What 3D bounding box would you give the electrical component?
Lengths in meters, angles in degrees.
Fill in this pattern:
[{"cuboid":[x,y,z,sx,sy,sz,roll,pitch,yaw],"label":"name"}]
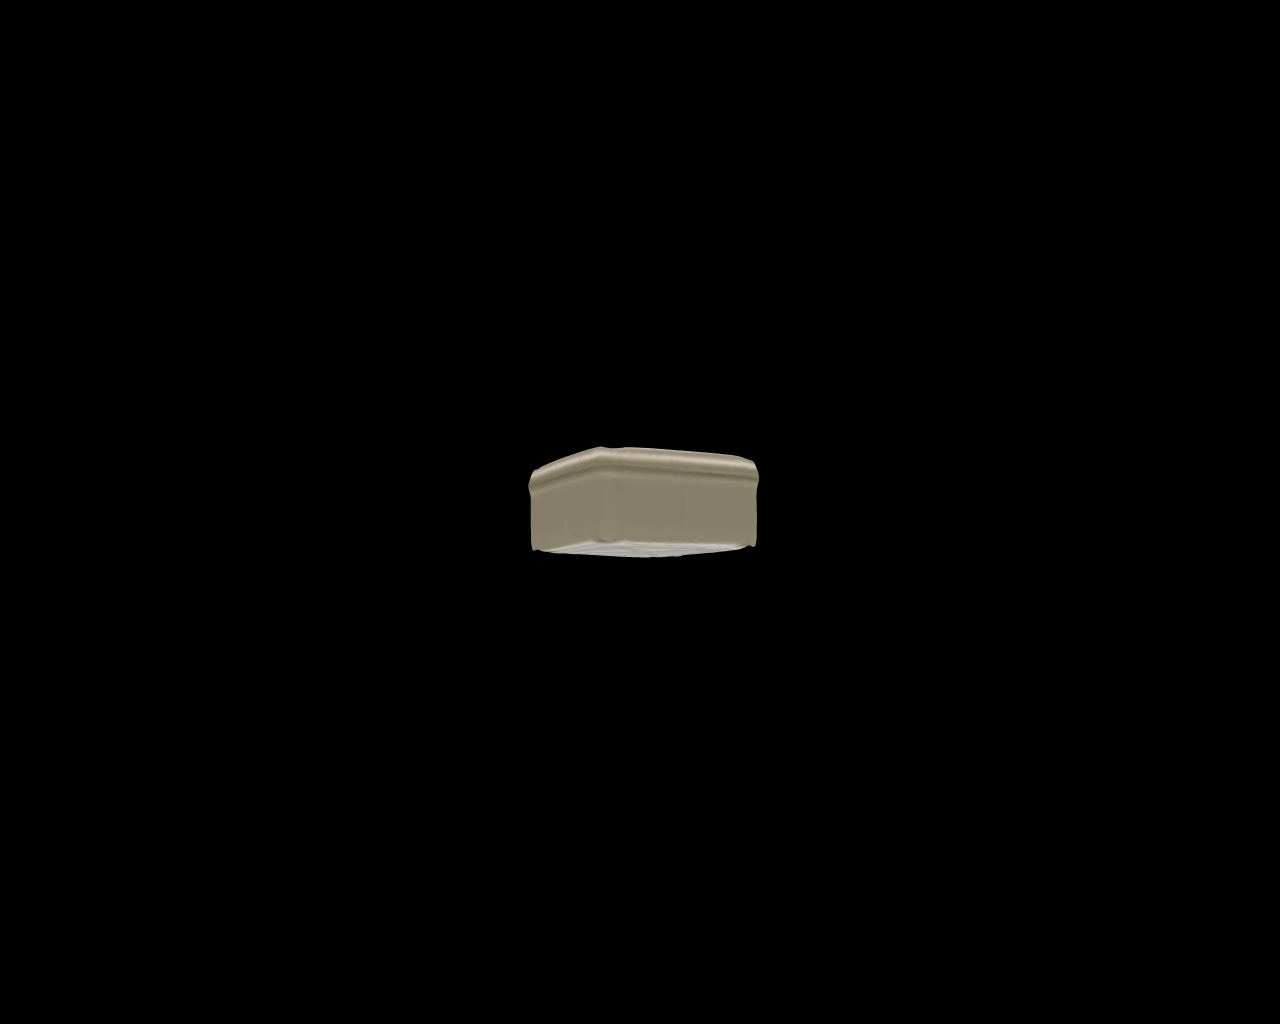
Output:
[{"cuboid":[0.001,-0.003,0.650,0.109,0.056,0.108,4,-7,-29],"label":"electrical component"}]
